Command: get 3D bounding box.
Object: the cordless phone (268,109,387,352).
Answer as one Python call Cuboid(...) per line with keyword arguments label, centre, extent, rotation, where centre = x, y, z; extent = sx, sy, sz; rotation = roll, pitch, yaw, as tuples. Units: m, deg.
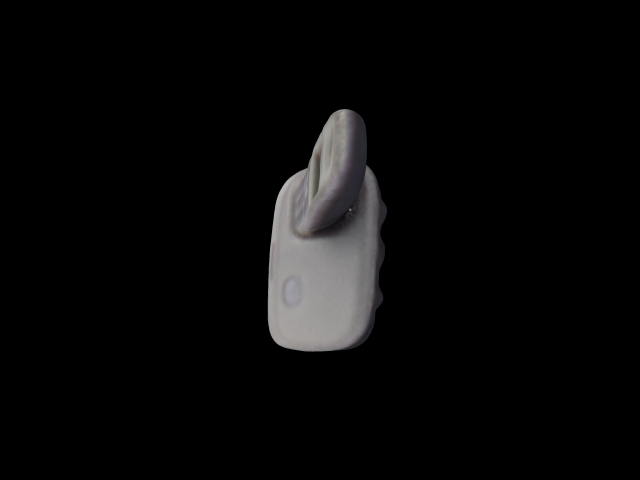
Cuboid(label="cordless phone", centre=(0.004, 0.001, 0.400), extent=(0.094, 0.185, 0.147), rotation=(0, 77, 0))
